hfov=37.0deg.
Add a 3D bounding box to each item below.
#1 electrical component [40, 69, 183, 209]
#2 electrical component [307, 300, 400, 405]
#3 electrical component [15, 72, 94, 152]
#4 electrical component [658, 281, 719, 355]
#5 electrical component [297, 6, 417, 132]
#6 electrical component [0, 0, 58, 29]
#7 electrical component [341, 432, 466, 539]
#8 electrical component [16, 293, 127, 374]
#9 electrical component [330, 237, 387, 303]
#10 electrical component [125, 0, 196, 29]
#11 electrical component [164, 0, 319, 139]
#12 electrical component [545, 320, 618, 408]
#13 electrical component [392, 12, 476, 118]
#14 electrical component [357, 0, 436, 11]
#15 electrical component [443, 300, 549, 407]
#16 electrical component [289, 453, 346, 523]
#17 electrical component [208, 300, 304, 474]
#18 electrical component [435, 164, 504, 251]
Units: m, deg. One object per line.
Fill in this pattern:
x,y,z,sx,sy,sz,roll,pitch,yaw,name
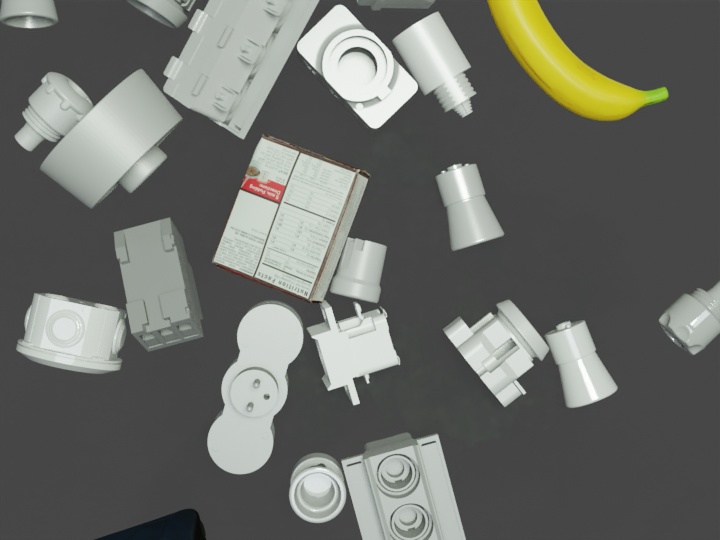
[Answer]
-0.182,-0.093,0.818,0.108,0.108,0.060,-45,100,1,electrical component
-0.005,0.062,0.863,0.064,0.042,0.081,-17,99,-6,electrical component
-0.243,-0.120,0.843,0.062,0.048,0.048,-43,94,7,electrical component
0.278,0.035,0.875,0.062,0.043,0.043,-43,94,-1,electrical component
-0.003,-0.157,0.844,0.050,0.055,0.089,-44,94,1,electrical component
-0.259,-0.225,0.837,0.044,0.044,0.065,-3,89,-2,electrical component
0.038,0.197,0.865,0.079,0.063,0.121,-15,94,-2,electrical component
-0.222,0.049,0.837,0.080,0.080,0.051,12,88,-3,electrical component
0.000,0.000,0.863,0.040,0.040,0.046,13,88,-3,electrical component
-0.150,-0.225,0.833,0.078,0.058,0.057,30,89,-4,electrical component
-0.094,-0.173,0.823,0.079,0.063,0.121,36,100,37,electrical component
0.177,0.074,0.875,0.044,0.044,0.065,-21,90,-1,electrical component
0.065,-0.158,0.854,0.043,0.043,0.081,-32,94,0,electrical component
0.029,-0.262,0.828,0.057,0.078,0.113,0,94,-5,electrical component
0.114,0.061,0.863,0.057,0.058,0.078,-39,95,3,electrical component
-0.034,0.174,0.864,0.045,0.055,0.045,0,94,-2,electrical component
-0.083,0.094,0.848,0.052,0.073,0.138,16,93,-3,electrical component
0.085,-0.052,0.863,0.044,0.044,0.065,-17,89,-1,electrical component
